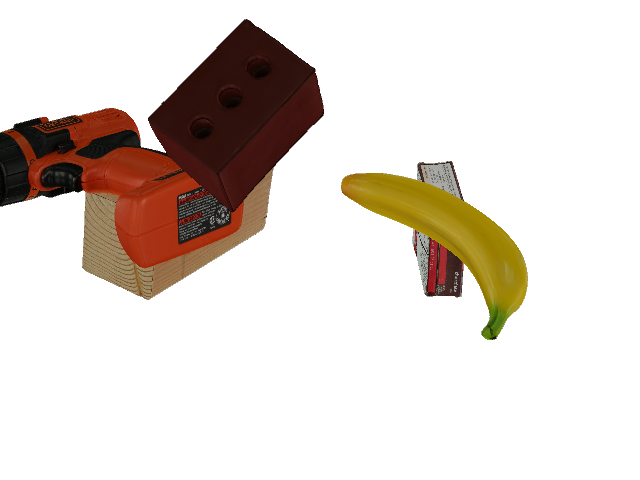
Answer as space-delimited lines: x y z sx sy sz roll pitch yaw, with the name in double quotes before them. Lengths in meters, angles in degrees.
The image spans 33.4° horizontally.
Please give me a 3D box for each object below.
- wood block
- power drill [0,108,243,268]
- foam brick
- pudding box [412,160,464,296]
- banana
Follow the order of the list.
"wood block" -0.144 -0.030 1.115 0.090 0.091 0.205 23 30 22
"power drill" -0.160 -0.040 0.738 0.188 0.057 0.184 22 33 36
"foam brick" -0.044 -0.066 0.569 0.053 0.078 0.051 38 -10 17
"pudding box" 0.112 -0.013 1.009 0.039 0.090 0.113 -1 29 -3
"banana" 0.093 -0.005 0.794 0.069 0.037 0.198 -15 41 -28
